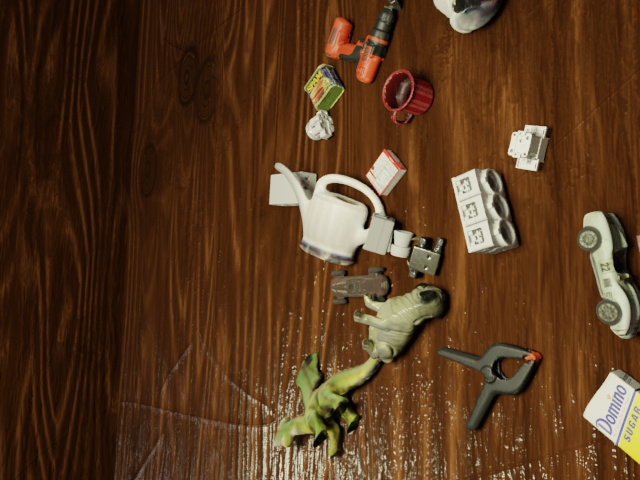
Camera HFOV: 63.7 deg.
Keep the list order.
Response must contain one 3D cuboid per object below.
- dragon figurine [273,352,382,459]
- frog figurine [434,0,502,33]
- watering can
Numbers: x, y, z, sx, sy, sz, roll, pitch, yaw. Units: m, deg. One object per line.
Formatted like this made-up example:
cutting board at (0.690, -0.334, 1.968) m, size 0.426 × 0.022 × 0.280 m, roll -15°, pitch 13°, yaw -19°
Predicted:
dragon figurine at (0.005, 0.382, 1.311) m, size 0.121 × 0.408 × 0.246 m, roll 25°, pitch 9°, yaw -38°
frog figurine at (0.303, -0.497, 1.065) m, size 0.123 × 0.136 × 0.160 m, roll 0°, pitch 9°, yaw -3°
watering can at (0.004, -0.067, 1.323) m, size 0.350 × 0.223 × 0.104 m, roll 21°, pitch 11°, yaw 30°
